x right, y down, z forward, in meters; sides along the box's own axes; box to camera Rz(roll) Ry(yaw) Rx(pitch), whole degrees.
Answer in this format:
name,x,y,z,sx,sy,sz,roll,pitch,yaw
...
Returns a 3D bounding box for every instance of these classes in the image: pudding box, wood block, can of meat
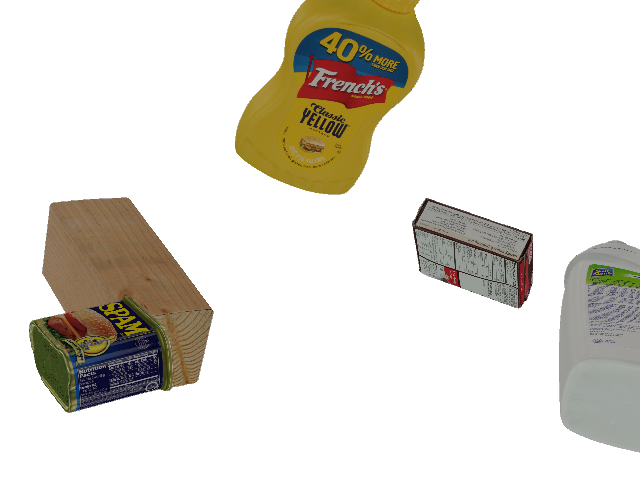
name,x,y,z,sx,sy,sz,roll,pitch,yaw
pudding box,0.148,0.013,1.029,0.114,0.039,0.090,19,-28,21
wood block,-0.196,0.049,1.055,0.090,0.091,0.206,-6,35,-33
can of meat,-0.177,0.090,0.852,0.083,0.057,0.102,-12,23,-29

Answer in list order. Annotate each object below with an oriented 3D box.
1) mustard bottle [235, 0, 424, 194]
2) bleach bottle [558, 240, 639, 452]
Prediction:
name,x,y,z,sx,sy,sz,roll,pitch,yaw
mustard bottle,0.018,-0.121,0.743,0.096,0.192,0.058,21,39,-14
bleach bottle,0.233,0.062,0.802,0.102,0.068,0.250,11,25,10
